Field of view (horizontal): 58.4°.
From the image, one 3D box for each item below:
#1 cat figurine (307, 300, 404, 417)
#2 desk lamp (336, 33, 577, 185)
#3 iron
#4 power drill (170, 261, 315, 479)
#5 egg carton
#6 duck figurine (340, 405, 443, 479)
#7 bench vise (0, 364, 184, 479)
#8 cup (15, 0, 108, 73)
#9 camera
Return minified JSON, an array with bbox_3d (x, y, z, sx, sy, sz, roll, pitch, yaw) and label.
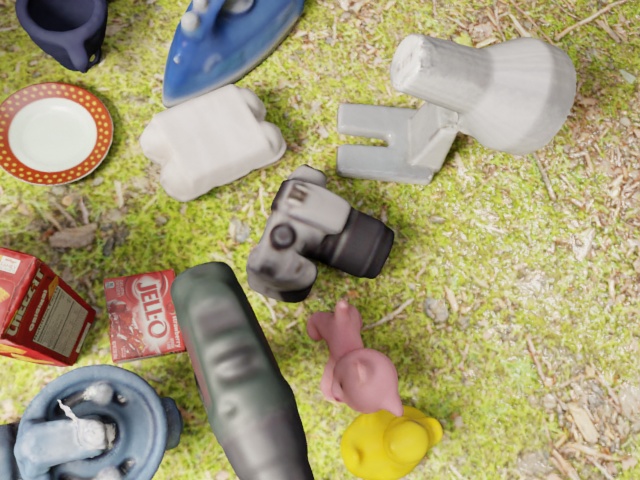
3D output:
[{"bbox_3d":[0.036,0.122,0.581,0.067,0.117,0.128,-13,75,-14],"label":"cat figurine"},{"bbox_3d":[0.136,-0.141,0.631,0.203,0.213,0.118,3,72,-9],"label":"desk lamp"},{"bbox_3d":[-0.106,-0.279,0.668,0.118,0.141,0.258,33,70,1],"label":"iron"},{"bbox_3d":[-0.067,0.139,0.508,0.076,0.208,0.229,-22,78,-16],"label":"power drill"},{"bbox_3d":[-0.121,-0.110,0.651,0.150,0.069,0.107,-28,80,-17],"label":"egg carton"},{"bbox_3d":[0.075,0.205,0.579,0.105,0.086,0.077,-15,76,-14],"label":"duck figurine"},{"bbox_3d":[-0.220,0.179,0.462,0.208,0.219,0.121,-26,79,-17],"label":"bench vise"},{"bbox_3d":[-0.276,-0.224,0.644,0.092,0.095,0.117,-21,77,-16],"label":"cup"},{"bbox_3d":[0.006,0.002,0.622,0.137,0.100,0.143,23,70,-2],"label":"camera"}]
